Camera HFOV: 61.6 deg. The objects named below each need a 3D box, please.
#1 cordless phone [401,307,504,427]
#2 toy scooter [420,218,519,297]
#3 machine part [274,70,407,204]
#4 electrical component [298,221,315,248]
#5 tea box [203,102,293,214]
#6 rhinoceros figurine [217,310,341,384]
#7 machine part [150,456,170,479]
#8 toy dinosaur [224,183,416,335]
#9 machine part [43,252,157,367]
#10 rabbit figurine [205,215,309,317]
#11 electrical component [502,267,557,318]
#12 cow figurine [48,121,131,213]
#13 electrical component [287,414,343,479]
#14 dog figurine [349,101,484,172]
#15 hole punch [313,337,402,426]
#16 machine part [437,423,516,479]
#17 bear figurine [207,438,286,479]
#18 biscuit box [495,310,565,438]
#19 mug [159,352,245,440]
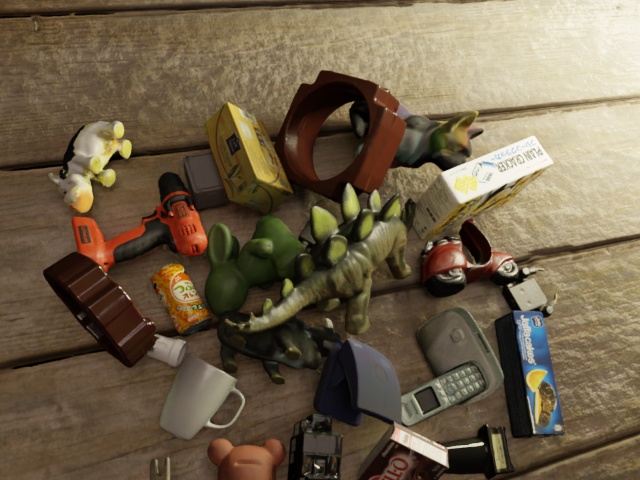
[{"bbox_3d":[0.182,0.203,0.855,0.184,0.088,0.146,-21,73,-16],"label":"cordless phone"},{"bbox_3d":[0.252,0.025,0.953,0.184,0.075,0.135,-8,63,-15],"label":"toy scooter"},{"bbox_3d":[0.031,-0.172,0.916,0.201,0.087,0.201,27,95,37],"label":"machine part"},{"bbox_3d":[-0.002,-0.003,0.938,0.063,0.021,0.094,29,62,1],"label":"electrical component"},{"bbox_3d":[-0.123,-0.137,0.908,0.098,0.068,0.170,20,42,-52],"label":"tea box"},{"bbox_3d":[-0.062,0.154,0.815,0.190,0.073,0.112,10,29,-13],"label":"rhinoceros figurine"},{"bbox_3d":[-0.201,0.405,0.680,0.079,0.079,0.243,-1,66,-13],"label":"machine part"},{"bbox_3d":[0.035,0.033,0.801,0.105,0.198,0.471,15,39,31],"label":"toy dinosaur"},{"bbox_3d":[-0.303,0.094,0.744,0.179,0.179,0.056,42,61,7],"label":"machine part"},{"bbox_3d":[-0.115,0.040,0.845,0.170,0.121,0.159,-37,74,-11],"label":"rabbit figurine"},{"bbox_3d":[0.376,0.095,0.965,0.078,0.045,0.102,-12,69,-19],"label":"electrical component"},{"bbox_3d":[-0.388,-0.121,0.876,0.098,0.068,0.167,9,57,14],"label":"cow figurine"},{"bbox_3d":[-0.009,0.312,0.744,0.058,0.115,0.134,9,67,-11],"label":"electrical component"},{"bbox_3d":[0.175,-0.198,0.965,0.219,0.108,0.191,-14,69,19],"label":"dog figurine"},{"bbox_3d":[0.065,0.211,0.793,0.142,0.092,0.116,31,62,-34],"label":"hole punch"},{"bbox_3d":[0.234,0.331,0.833,0.139,0.039,0.084,-3,75,-16],"label":"machine part"},{"bbox_3d":[-0.101,0.374,0.712,0.120,0.131,0.196,2,48,-13],"label":"bear figurine"},{"bbox_3d":[0.345,0.220,0.892,0.059,0.062,0.202,4,66,-12],"label":"biscuit box"},{"bbox_3d":[-0.170,0.233,0.769,0.109,0.081,0.107,32,74,-2],"label":"mug"}]
